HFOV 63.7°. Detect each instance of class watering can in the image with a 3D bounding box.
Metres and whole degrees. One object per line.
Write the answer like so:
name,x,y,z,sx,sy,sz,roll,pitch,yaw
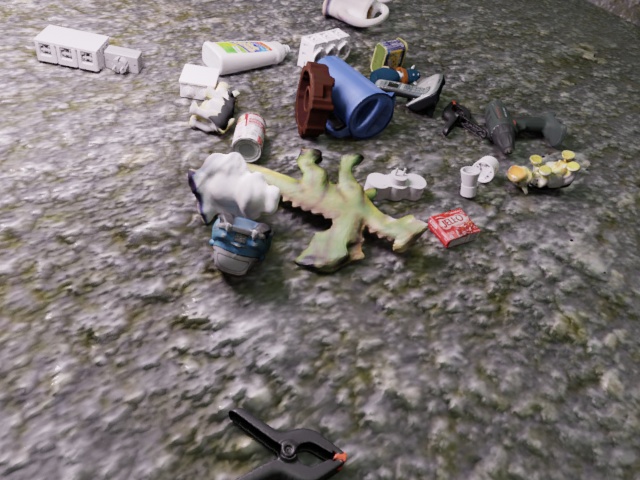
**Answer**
watering can,0.143,-0.829,1.811,0.225,0.101,0.355,22,45,9

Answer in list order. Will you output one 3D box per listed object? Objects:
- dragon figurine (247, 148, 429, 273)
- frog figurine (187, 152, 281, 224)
dragon figurine,0.003,-0.051,1.009,0.410,0.119,0.249,3,53,1
frog figurine,-0.153,-0.100,0.977,0.159,0.136,0.124,-5,15,6
